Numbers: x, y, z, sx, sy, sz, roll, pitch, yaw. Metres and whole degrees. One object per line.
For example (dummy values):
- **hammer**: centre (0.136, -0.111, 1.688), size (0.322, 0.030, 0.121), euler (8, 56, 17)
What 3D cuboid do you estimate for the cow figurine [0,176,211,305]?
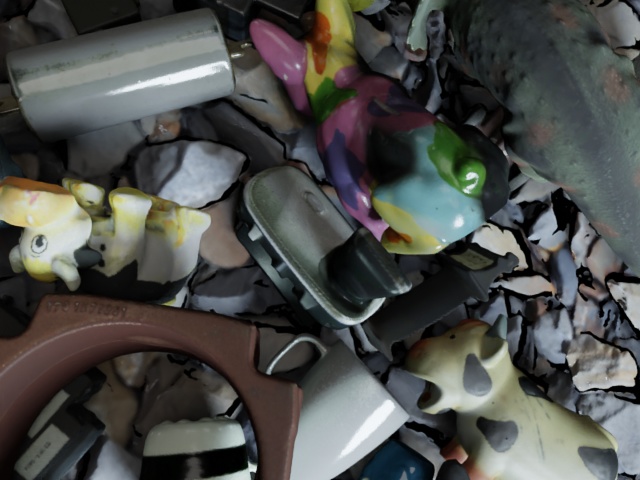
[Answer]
- **cow figurine**: centre (-0.157, 0.007, 0.386), size (0.068, 0.167, 0.098), euler (16, 94, 28)

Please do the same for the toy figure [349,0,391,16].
- **toy figure**: centre (0.050, -0.305, 0.523), size (0.089, 0.082, 0.180), euler (14, 81, 5)

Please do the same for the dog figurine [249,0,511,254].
- **dog figurine**: centre (0.038, -0.104, 0.436), size (0.108, 0.192, 0.219), euler (-36, 102, -8)

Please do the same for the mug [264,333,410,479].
- **mug**: centre (-0.002, 0.136, 0.426), size (0.107, 0.081, 0.109), euler (-44, 94, -6)

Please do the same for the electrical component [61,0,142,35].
- **electrical component**: centre (-0.196, -0.210, 0.490), size (0.063, 0.021, 0.094), euler (-26, 84, -14)

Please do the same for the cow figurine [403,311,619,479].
- **cow figurine**: centre (0.158, 0.145, 0.449), size (0.195, 0.085, 0.127), euler (32, 81, 0)

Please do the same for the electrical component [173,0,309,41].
- **electrical component**: centre (-0.071, -0.231, 0.503), size (0.119, 0.048, 0.075), euler (21, 77, -6)

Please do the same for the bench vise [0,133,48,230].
- **bench vise**: centre (-0.291, 0.013, 0.337), size (0.223, 0.129, 0.240), euler (7, 93, -53)

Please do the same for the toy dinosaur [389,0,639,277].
- **toy dinosaur**: centre (0.163, -0.115, 0.391), size (0.405, 0.131, 0.192), euler (56, 31, 12)

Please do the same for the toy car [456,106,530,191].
- **toy car**: centre (0.215, -0.133, 0.532), size (0.202, 0.053, 0.089), euler (-43, 91, -16)

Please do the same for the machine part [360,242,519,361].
- **machine part**: centre (0.098, 0.047, 0.468), size (0.139, 0.084, 0.039), euler (-33, 109, -6)

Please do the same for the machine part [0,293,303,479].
- **machine part**: centre (-0.119, 0.143, 0.322), size (0.202, 0.087, 0.201), euler (7, 66, 1)

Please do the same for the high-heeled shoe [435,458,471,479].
- **high-heeled shoe**: centre (0.063, 0.294, 0.394), size (0.145, 0.086, 0.248), euler (-9, 93, -21)

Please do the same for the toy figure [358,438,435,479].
- **toy figure**: centre (0.039, 0.237, 0.424), size (0.064, 0.058, 0.154), euler (30, 80, 3)

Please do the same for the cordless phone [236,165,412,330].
- **cordless phone**: centre (-0.001, -0.002, 0.399), size (0.089, 0.184, 0.146), euler (-37, 87, -10)

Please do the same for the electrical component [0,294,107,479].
- **electrical component**: centre (-0.233, 0.122, 0.400), size (0.134, 0.058, 0.115), euler (42, 77, 0)

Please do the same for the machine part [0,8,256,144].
- **machine part**: centre (-0.163, -0.140, 0.454), size (0.243, 0.079, 0.079), euler (-20, 83, -13)
